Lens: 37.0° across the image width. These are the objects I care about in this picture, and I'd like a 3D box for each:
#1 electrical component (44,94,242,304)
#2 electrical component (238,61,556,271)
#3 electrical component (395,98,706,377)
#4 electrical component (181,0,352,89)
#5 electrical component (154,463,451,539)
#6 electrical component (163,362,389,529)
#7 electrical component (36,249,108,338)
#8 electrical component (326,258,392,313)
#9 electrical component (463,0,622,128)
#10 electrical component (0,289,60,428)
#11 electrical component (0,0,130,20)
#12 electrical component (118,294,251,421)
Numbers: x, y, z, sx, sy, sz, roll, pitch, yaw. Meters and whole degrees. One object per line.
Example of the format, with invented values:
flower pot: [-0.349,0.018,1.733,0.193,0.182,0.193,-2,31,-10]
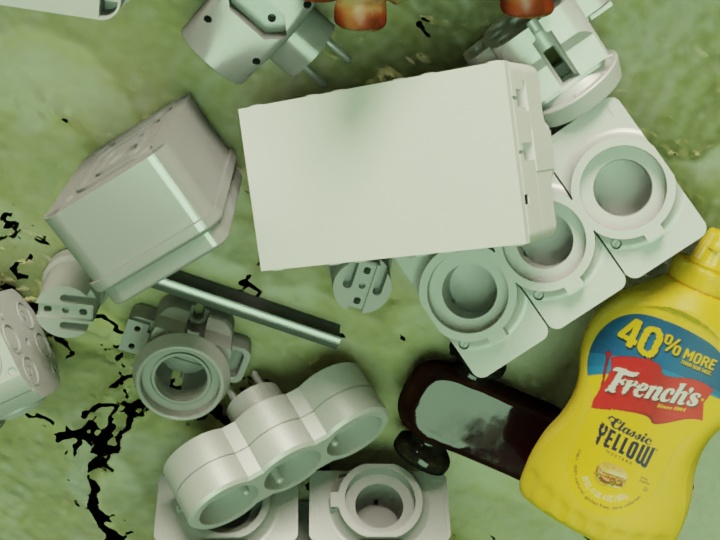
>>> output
electrical component: [-0.111,-0.040,0.576,0.078,0.113,0.057,-29,111,11]
electrical component: [0.021,-0.053,0.568,0.150,0.062,0.089,-6,95,27]
electrical component: [0.106,-0.018,0.609,0.150,0.062,0.089,-35,86,13]
electrical component: [-0.040,-0.130,0.574,0.079,0.043,0.077,39,108,-19]
electrical component: [-0.036,0.185,0.685,0.186,0.105,0.060,1,142,-3]
electrical component: [-0.059,0.095,0.671,0.138,0.073,0.052,-27,149,-13]
electrical component: [-0.170,0.014,0.636,0.040,0.046,0.040,-1,116,-2]
electrical component: [0.000,0.000,0.638,0.040,0.046,0.040,-1,116,-3]
electrical component: [0.105,-0.115,0.582,0.078,0.058,0.057,-34,110,13]
electrical component: [-0.218,0.052,0.634,0.051,0.080,0.080,-24,115,2]
electrical component: [-0.169,-0.175,0.537,0.113,0.057,0.078,7,115,-7]
electrical component: [-0.107,0.054,0.653,0.078,0.057,0.058,18,114,-12]
